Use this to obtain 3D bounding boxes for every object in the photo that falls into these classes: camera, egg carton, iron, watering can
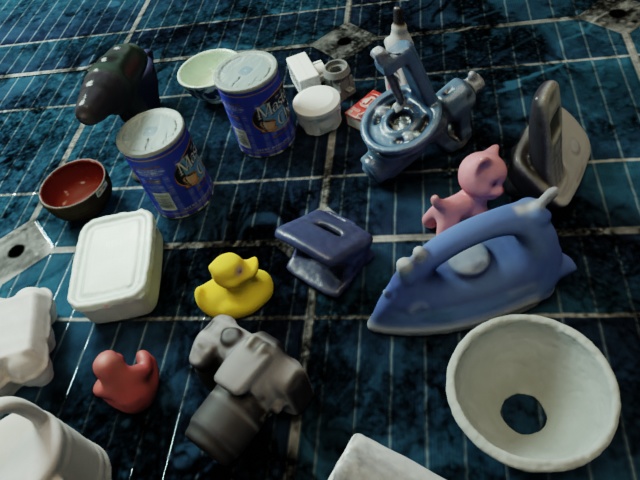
[{"bbox_3d":[-0.101,0.170,0.650,0.142,0.101,0.137,24,61,28],"label":"camera"},{"bbox_3d":[-0.409,0.135,0.767,0.107,0.069,0.150,-19,50,-2],"label":"egg carton"},{"bbox_3d":[0.169,0.026,0.677,0.258,0.142,0.118,-22,50,-5],"label":"iron"},{"bbox_3d":[-0.312,0.227,0.591,0.172,0.194,0.101,1,52,14],"label":"watering can"}]

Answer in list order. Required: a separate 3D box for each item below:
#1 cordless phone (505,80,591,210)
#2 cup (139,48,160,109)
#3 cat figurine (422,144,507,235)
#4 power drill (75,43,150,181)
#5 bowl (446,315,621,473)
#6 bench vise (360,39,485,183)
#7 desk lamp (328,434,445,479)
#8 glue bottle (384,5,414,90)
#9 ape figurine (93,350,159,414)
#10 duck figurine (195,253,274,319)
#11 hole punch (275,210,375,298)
[{"bbox_3d":[0.309,-0.146,0.755,0.094,0.185,0.148,17,58,25],"label":"cordless phone"},{"bbox_3d":[-0.335,-0.293,1.076,0.091,0.095,0.118,9,54,19],"label":"cup"},{"bbox_3d":[0.197,-0.067,0.761,0.128,0.118,0.067,-29,51,-11],"label":"cat figurine"},{"bbox_3d":[-0.305,-0.199,0.921,0.075,0.209,0.229,-8,51,7],"label":"power drill"},{"bbox_3d":[0.216,0.166,0.598,0.167,0.075,0.167,-6,51,8],"label":"bowl"},{"bbox_3d":[0.136,-0.208,0.821,0.121,0.220,0.208,32,65,32],"label":"bench vise"},{"bbox_3d":[0.087,0.245,0.474,0.202,0.214,0.118,20,59,26],"label":"desk lamp"},{"bbox_3d":[0.131,-0.298,0.924,0.037,0.173,0.078,-33,52,-13],"label":"glue bottle"},{"bbox_3d":[-0.240,0.164,0.691,0.078,0.092,0.076,-21,50,-4],"label":"ape figurine"},{"bbox_3d":[-0.120,0.053,0.757,0.104,0.086,0.077,-17,50,-1],"label":"duck figurine"},{"bbox_3d":[0.007,0.003,0.765,0.108,0.091,0.101,27,62,30],"label":"hole punch"}]
